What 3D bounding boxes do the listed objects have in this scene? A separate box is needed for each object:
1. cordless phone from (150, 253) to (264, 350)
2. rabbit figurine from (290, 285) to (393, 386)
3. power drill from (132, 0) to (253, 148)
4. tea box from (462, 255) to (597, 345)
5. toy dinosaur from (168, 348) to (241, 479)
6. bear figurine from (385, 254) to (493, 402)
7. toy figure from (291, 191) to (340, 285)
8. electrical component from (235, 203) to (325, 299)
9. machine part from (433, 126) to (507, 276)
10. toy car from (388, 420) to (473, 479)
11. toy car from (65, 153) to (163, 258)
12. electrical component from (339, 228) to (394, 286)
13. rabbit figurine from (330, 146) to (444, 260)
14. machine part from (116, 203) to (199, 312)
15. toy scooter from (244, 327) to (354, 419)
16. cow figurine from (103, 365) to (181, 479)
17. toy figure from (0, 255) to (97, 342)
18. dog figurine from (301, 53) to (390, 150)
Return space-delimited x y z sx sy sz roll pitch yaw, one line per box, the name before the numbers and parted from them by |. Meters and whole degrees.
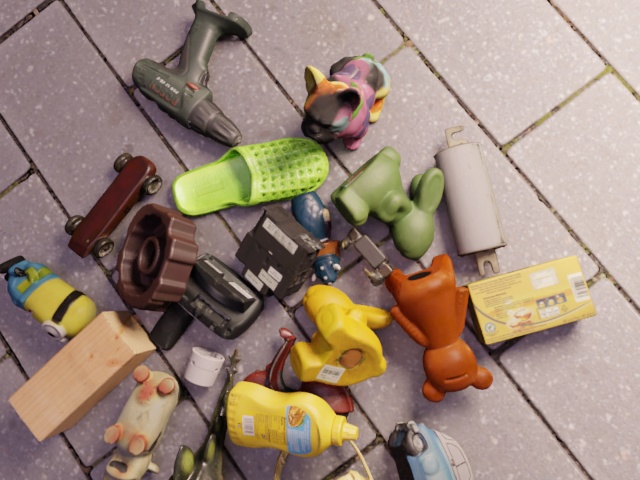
cordless phone | -0.196 0.130 0.890 0.147 0.088 0.184 38 100 9
rabbit figurine | 0.034 0.128 0.824 0.162 0.173 0.121 10 115 -24
power drill | -0.195 -0.290 0.930 0.232 0.086 0.207 27 95 11
tea box | 0.317 0.092 0.827 0.170 0.068 0.098 -15 82 6
toy dinosaur | -0.195 0.397 0.793 0.105 0.198 0.471 14 54 -2
bear figurine | 0.184 0.136 0.830 0.120 0.132 0.195 -21 101 8
toy figure | -0.001 -0.003 0.881 0.058 0.064 0.154 -17 86 -33
electrical component | -0.070 0.026 0.864 0.115 0.058 0.134 45 120 19
machine part | 0.236 -0.063 0.849 0.079 0.079 0.243 -13 84 5
toy car | 0.173 0.348 0.810 0.103 0.109 0.161 -8 70 -17
toy car | -0.356 -0.058 0.931 0.089 0.053 0.202 33 85 14
electrical component | 0.073 0.024 0.858 0.045 0.078 0.102 -42 81 3
rabbit figurine | 0.122 -0.053 0.861 0.159 0.121 0.170 -44 99 -6
machine part | -0.264 0.029 0.869 0.179 0.056 0.179 -17 64 40
toy scooter | -0.029 0.215 0.855 0.184 0.075 0.135 10 84 12
cow figurine | -0.288 0.307 0.862 0.086 0.127 0.195 18 72 8
toy figure | -0.464 0.096 0.915 0.180 0.082 0.089 42 92 11
dog figurine | 0.038 -0.224 0.820 0.108 0.219 0.191 30 89 5
